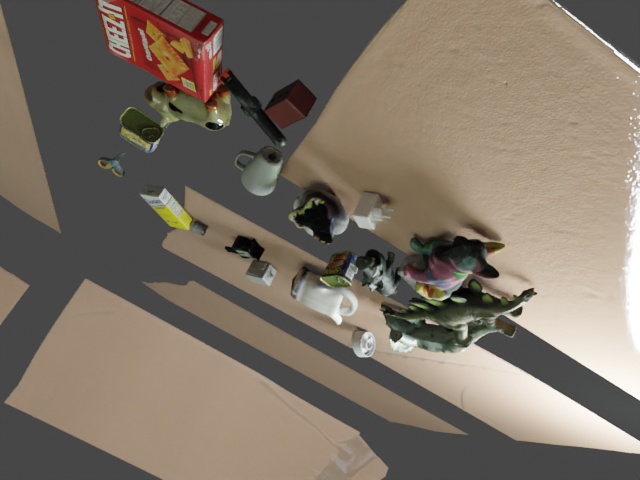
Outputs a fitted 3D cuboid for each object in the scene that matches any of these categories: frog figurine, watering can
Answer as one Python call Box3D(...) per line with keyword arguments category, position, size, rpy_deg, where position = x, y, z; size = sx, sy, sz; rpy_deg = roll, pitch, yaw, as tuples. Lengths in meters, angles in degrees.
Box3D(category="frog figurine", position=(0.004, -0.061, 1.222), size=(0.137, 0.122, 0.160), rpy_deg=(14, -170, 8))
Box3D(category="watering can", position=(0.007, 0.193, 1.680), size=(0.225, 0.106, 0.341), rpy_deg=(26, 156, 4))
